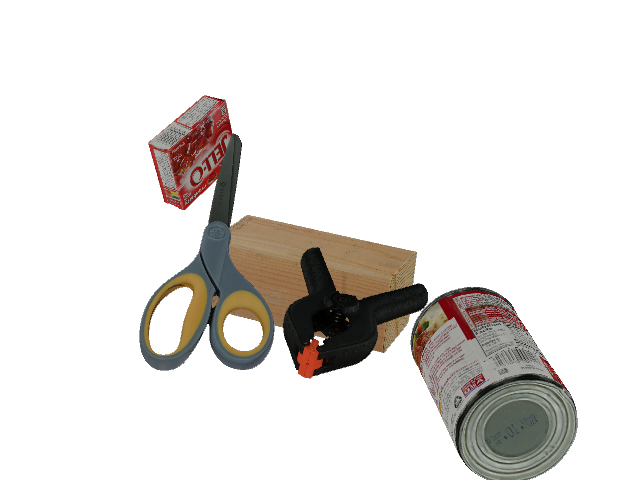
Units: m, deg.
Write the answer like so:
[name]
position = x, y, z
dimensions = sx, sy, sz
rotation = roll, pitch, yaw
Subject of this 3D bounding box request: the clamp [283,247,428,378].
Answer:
[clamp]
position = 0.009, 0.058, 0.913
dimensions = 0.120, 0.039, 0.171
rotation = 18, 27, 22

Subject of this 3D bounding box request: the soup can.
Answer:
[soup can]
position = 0.095, 0.078, 0.599
dimensions = 0.068, 0.068, 0.102
rotation = 0, 24, -10

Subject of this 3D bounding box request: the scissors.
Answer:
[scissors]
position = -0.056, 0.010, 0.736
dimensions = 0.096, 0.201, 0.016
rotation = 20, -35, 8

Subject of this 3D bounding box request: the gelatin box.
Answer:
[gelatin box]
position = -0.119, -0.085, 1.021
dimensions = 0.030, 0.073, 0.089
rotation = 21, 50, 28

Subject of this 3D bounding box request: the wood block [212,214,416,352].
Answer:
[wood block]
position = -0.009, 0.045, 1.181
dimensions = 0.206, 0.091, 0.090
rotation = 13, 24, 19
